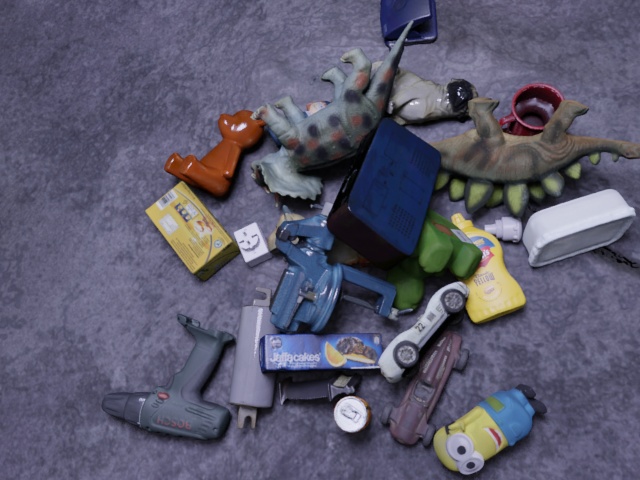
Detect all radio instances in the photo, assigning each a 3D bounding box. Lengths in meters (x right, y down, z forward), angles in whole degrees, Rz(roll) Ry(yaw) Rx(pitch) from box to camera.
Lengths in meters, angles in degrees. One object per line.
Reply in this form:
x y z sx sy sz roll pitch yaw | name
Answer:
0.106 -0.079 0.857 0.131 0.073 0.229 32 54 -13 | radio

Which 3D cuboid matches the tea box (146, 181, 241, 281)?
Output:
-0.242 -0.017 1.031 0.098 0.068 0.170 -39 72 -4 | tea box

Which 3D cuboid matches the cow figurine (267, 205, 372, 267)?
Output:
-0.002 -0.003 0.981 0.195 0.085 0.127 -7 78 9 | cow figurine

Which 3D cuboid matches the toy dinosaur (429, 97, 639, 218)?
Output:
0.292 -0.145 0.930 0.472 0.105 0.198 8 106 26 | toy dinosaur

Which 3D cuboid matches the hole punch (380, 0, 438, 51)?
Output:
0.179 -0.466 1.096 0.116 0.092 0.142 -4 76 12 | hole punch

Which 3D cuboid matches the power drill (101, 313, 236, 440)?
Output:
-0.254 0.238 0.948 0.232 0.086 0.207 17 72 12 | power drill

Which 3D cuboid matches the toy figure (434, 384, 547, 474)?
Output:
0.265 0.297 0.846 0.180 0.089 0.082 -32 69 -11 | toy figure

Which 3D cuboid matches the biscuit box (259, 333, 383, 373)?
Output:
0.002 0.188 0.895 0.203 0.063 0.059 1 74 -14 | biscuit box

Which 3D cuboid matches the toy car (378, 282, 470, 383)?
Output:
0.171 0.147 0.868 0.056 0.073 0.202 38 76 27 | toy car

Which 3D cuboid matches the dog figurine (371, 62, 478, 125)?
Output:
0.192 -0.293 1.044 0.191 0.121 0.172 -16 74 -11 | dog figurine

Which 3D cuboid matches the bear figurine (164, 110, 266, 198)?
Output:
-0.191 -0.186 1.045 0.120 0.131 0.196 21 82 52 | bear figurine

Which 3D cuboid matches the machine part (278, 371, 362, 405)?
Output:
-0.002 0.250 0.912 0.139 0.084 0.039 -10 97 15 | machine part

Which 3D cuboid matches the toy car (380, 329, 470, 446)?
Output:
0.177 0.241 0.893 0.089 0.053 0.202 26 80 19 | toy car

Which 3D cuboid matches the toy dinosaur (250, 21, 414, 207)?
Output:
0.025 -0.203 0.961 0.405 0.131 0.192 -27 103 16 | toy dinosaur

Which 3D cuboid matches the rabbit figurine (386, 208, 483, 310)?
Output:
0.158 0.039 0.917 0.159 0.121 0.170 52 123 38 | rabbit figurine

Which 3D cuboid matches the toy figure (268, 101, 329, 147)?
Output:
-0.026 -0.236 1.072 0.154 0.058 0.064 -28 88 -2 | toy figure

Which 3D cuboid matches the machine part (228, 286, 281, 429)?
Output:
-0.110 0.202 0.937 0.079 0.079 0.243 3 72 10 | machine part

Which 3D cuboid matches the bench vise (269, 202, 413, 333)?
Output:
0.030 0.062 0.878 0.240 0.129 0.223 22 81 -11 | bench vise
